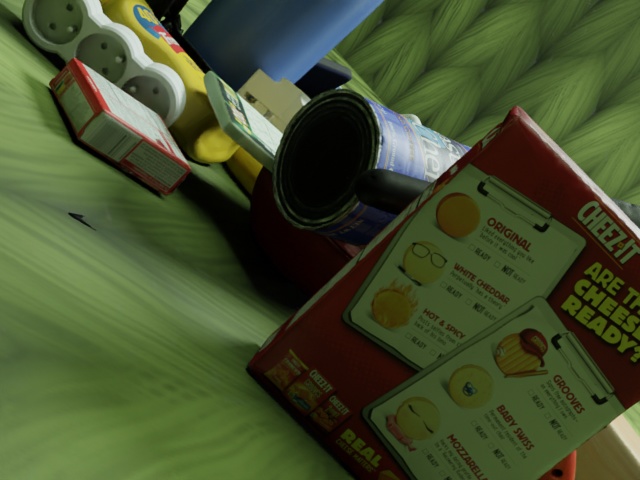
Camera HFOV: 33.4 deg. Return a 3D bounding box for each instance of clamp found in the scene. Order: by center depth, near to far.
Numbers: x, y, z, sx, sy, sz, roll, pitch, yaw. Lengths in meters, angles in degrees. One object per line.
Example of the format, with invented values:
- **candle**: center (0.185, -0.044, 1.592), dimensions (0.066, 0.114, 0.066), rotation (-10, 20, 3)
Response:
- **clamp**: center (0.132, -0.003, 0.680), dimensions (0.164, 0.210, 0.036), rotation (43, 52, -50)
- **clamp**: center (-0.142, -0.188, 0.996), dimensions (0.172, 0.039, 0.120), rotation (21, -51, 56)

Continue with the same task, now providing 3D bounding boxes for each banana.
- **banana**: center (-0.022, -0.029, 0.969), dimensions (0.198, 0.037, 0.069), rotation (46, 12, 1)

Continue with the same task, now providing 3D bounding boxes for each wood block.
- **wood block**: center (0.259, 0.209, 1.022), dimensions (0.090, 0.090, 0.206), rotation (38, 13, -29)

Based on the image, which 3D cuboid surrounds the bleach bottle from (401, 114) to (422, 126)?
- **bleach bottle**: center (0.089, -0.002, 1.004), dimensions (0.250, 0.103, 0.068), rotation (58, 38, -38)

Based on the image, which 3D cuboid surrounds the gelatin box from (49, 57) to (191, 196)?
- **gelatin box**: center (-0.137, -0.077, 0.734), dimensions (0.089, 0.030, 0.073), rotation (35, 14, -45)

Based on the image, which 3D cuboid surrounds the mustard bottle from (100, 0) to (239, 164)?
- **mustard bottle**: center (-0.141, -0.152, 0.911), dimensions (0.192, 0.058, 0.096), rotation (49, 9, 17)

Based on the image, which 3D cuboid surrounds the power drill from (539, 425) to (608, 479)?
- **power drill**: center (0.180, 0.128, 0.693), dimensions (0.057, 0.185, 0.188), rotation (-10, 97, -58)

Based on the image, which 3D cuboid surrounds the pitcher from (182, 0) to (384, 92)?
- **pitcher**: center (-0.042, -0.227, 1.063), dimensions (0.145, 0.243, 0.149), rotation (49, 11, 14)

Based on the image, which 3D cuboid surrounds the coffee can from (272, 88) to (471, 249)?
- **coffee can**: center (0.050, -0.040, 0.779), dimensions (0.140, 0.103, 0.103), rotation (19, 27, -43)

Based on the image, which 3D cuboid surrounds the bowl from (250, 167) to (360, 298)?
- **bowl**: center (-0.006, 0.001, 0.873), dimensions (0.162, 0.055, 0.162), rotation (44, 11, -11)

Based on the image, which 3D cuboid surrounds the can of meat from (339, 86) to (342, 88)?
- **can of meat**: center (-0.001, -0.146, 1.302), dimensions (0.083, 0.102, 0.057), rotation (37, 12, -30)

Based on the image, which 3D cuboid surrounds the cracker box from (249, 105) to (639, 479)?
- **cracker box**: center (0.092, 0.054, 0.621), dimensions (0.164, 0.214, 0.072), rotation (45, 17, -4)
